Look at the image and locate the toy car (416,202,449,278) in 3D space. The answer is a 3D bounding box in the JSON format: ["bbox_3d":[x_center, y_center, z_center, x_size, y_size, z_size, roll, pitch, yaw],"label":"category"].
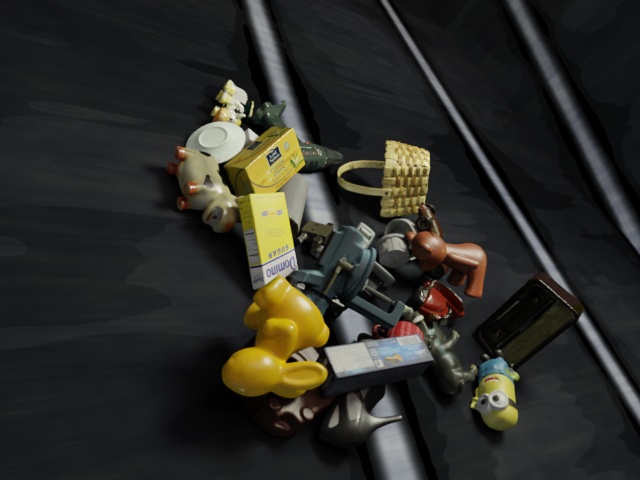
[{"bbox_3d":[0.289,0.000,1.361,0.089,0.053,0.201,-51,129,-55],"label":"toy car"}]

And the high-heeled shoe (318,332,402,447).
[{"bbox_3d":[0.051,0.258,0.954,0.145,0.086,0.249,-7,29,-8],"label":"high-heeled shoe"}]

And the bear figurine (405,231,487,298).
[{"bbox_3d":[0.291,0.053,1.265,0.196,0.131,0.120,7,14,-22],"label":"bear figurine"}]

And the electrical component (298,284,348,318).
[{"bbox_3d":[0.003,0.095,1.079,0.119,0.047,0.075,33,35,-12],"label":"electrical component"}]

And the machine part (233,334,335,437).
[{"bbox_3d":[-0.058,0.224,0.876,0.179,0.056,0.179,25,36,-20],"label":"machine part"}]

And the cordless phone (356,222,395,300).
[{"bbox_3d":[0.111,0.037,1.214,0.146,0.088,0.184,39,31,0],"label":"cordless phone"}]

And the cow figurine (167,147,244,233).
[{"bbox_3d":[-0.216,-0.093,1.060,0.127,0.085,0.195,-2,52,-36],"label":"cow figurine"}]

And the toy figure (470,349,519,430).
[{"bbox_3d":[0.383,0.320,1.152,0.089,0.082,0.180,34,33,-5],"label":"toy figure"}]

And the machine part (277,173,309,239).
[{"bbox_3d":[-0.073,-0.074,1.170,0.079,0.079,0.243,29,38,-15],"label":"machine part"}]

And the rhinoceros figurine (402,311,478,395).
[{"bbox_3d":[0.242,0.237,1.129,0.112,0.073,0.190,-13,62,-37],"label":"rhinoceros figurine"}]

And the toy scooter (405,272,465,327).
[{"bbox_3d":[0.273,0.149,1.238,0.135,0.075,0.184,39,25,5],"label":"toy scooter"}]

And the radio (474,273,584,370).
[{"bbox_3d":[0.481,0.192,1.253,0.131,0.229,0.073,50,32,20],"label":"radio"}]

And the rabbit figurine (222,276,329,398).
[{"bbox_3d":[-0.071,0.168,0.806,0.162,0.122,0.173,45,48,-3],"label":"rabbit figurine"}]

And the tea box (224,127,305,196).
[{"bbox_3d":[-0.115,-0.161,1.155,0.068,0.098,0.169,13,47,36],"label":"tea box"}]

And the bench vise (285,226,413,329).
[{"bbox_3d":[0.059,0.102,0.996,0.240,0.129,0.223,30,69,-10],"label":"bench vise"}]

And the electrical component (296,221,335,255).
[{"bbox_3d":[-0.003,-0.004,1.187,0.078,0.045,0.102,11,31,12],"label":"electrical component"}]

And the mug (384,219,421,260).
[{"bbox_3d":[0.228,-0.004,1.371,0.107,0.081,0.109,-13,82,-56],"label":"mug"}]

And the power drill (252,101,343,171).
[{"bbox_3d":[-0.067,-0.260,1.386,0.232,0.086,0.207,-21,74,-48],"label":"power drill"}]

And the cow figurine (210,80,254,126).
[{"bbox_3d":[-0.212,-0.313,1.315,0.098,0.068,0.167,30,37,-24],"label":"cow figurine"}]

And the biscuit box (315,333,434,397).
[{"bbox_3d":[0.091,0.206,0.901,0.202,0.062,0.059,-1,47,-30],"label":"biscuit box"}]
